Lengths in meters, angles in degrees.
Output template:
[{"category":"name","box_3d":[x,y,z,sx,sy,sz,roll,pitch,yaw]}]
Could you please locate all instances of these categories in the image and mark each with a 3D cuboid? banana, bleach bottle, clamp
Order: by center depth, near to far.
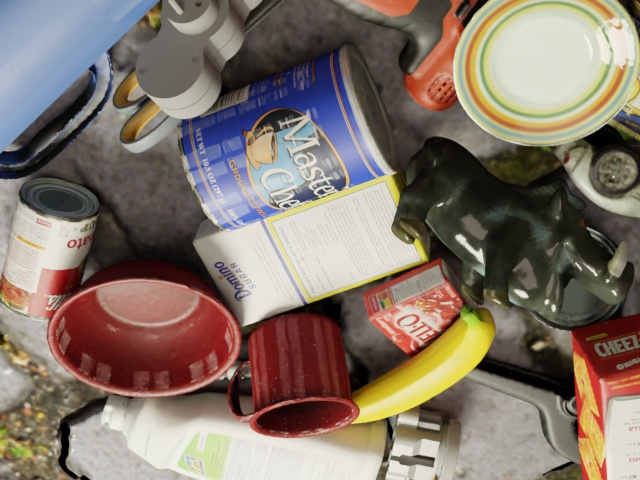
[{"category":"banana","box_3d":[0.088,0.104,0.893,0.069,0.037,0.198,15,138,-28]},{"category":"clamp","box_3d":[0.229,0.125,0.925,0.165,0.036,0.210,-39,104,22]},{"category":"bleach bottle","box_3d":[-0.072,0.180,0.968,0.251,0.068,0.103,15,117,0]}]

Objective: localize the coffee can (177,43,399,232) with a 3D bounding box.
[{"category":"coffee can","box_3d":[-0.023,-0.076,0.812,0.140,0.102,0.103,-19,113,14]}]

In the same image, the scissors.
[{"category":"scissors","box_3d":[-0.088,-0.151,0.820,0.201,0.096,0.016,-50,133,-6]}]

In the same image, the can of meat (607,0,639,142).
[{"category":"can of meat","box_3d":[0.249,-0.120,0.790,0.102,0.057,0.084,28,118,-8]}]

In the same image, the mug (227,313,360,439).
[{"category":"mug","box_3d":[-0.027,0.118,0.907,0.117,0.081,0.093,-22,148,24]}]

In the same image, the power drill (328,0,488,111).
[{"category":"power drill","box_3d":[0.075,-0.196,0.745,0.187,0.057,0.185,27,119,-24]}]

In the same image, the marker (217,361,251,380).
[{"category":"marker","box_3d":[-0.100,0.117,0.963,0.121,0.020,0.020,0,116,5]}]

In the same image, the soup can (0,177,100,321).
[{"category":"soup can","box_3d":[-0.227,0.007,0.893,0.068,0.068,0.102,18,116,-4]}]

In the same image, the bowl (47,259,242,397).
[{"category":"bowl","box_3d":[-0.147,0.066,0.905,0.162,0.055,0.162,-2,137,-2]}]

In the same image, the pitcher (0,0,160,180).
[{"category":"pitcher","box_3d":[-0.226,-0.147,0.792,0.243,0.149,0.145,-36,91,17]}]

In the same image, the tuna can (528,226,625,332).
[{"category":"tuna can","box_3d":[0.205,0.031,0.860,0.086,0.033,0.086,-1,87,23]}]

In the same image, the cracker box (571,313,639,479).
[{"category":"cracker box","box_3d":[0.295,0.149,0.860,0.164,0.072,0.213,-14,125,-1]}]

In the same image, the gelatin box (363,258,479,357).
[{"category":"gelatin box","box_3d":[0.088,0.059,0.888,0.073,0.030,0.089,-25,143,15]}]

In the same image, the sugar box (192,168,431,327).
[{"category":"sugar box","box_3d":[-0.006,0.001,0.881,0.176,0.048,0.093,-18,116,17]}]
